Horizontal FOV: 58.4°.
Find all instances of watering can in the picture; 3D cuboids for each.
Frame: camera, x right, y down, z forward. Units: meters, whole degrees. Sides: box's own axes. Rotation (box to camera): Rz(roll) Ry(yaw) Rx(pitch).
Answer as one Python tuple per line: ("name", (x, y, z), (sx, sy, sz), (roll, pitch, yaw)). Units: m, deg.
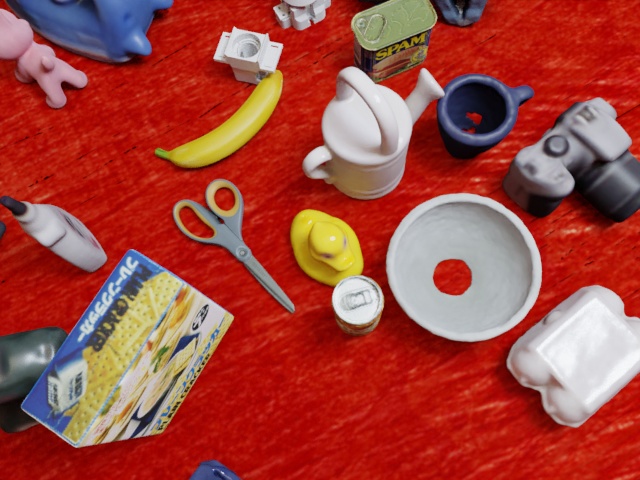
("watering can", (0.057, -0.130, 0.643), (0.100, 0.194, 0.173), (34, 79, 12))

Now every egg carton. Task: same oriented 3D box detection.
("egg carton", (0.284, 0.123, 0.625), (0.150, 0.069, 0.107), (-39, 76, -8))

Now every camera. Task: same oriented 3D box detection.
("camera", (0.313, -0.080, 0.664), (0.143, 0.101, 0.136), (-39, 76, -8))

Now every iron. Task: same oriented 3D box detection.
("iron", (-0.336, -0.332, 0.746), (0.258, 0.141, 0.119), (16, 76, 7))

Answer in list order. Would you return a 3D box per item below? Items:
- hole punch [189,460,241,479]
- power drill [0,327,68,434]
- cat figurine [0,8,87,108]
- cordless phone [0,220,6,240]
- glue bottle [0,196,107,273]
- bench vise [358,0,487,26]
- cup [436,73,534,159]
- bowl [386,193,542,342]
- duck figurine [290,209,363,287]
("hole punch", (-0.109, 0.293, 0.587), (0.108, 0.091, 0.101), (34, 79, 11))
("power drill", (-0.343, 0.154, 0.576), (0.229, 0.208, 0.075), (-20, 74, -3))
("cat figurine", (-0.383, -0.246, 0.737), (0.127, 0.118, 0.067), (35, 79, 12))
("cordless phone", (-0.460, -0.009, 0.640), (0.094, 0.185, 0.148), (14, 76, 7))
("glue bottle", (-0.301, -0.014, 0.639), (0.037, 0.173, 0.078), (-44, 76, -9))
("bench vise", (0.142, -0.367, 0.691), (0.207, 0.220, 0.121), (-7, 74, 1))
("cup", (0.193, -0.143, 0.691), (0.118, 0.095, 0.091), (-22, 74, -3))
("bowl", (0.158, 0.036, 0.653), (0.167, 0.075, 0.167), (-1, 74, 3))
("duck figurine", (0.006, 0.002, 0.665), (0.077, 0.086, 0.104), (-38, 76, -8))
